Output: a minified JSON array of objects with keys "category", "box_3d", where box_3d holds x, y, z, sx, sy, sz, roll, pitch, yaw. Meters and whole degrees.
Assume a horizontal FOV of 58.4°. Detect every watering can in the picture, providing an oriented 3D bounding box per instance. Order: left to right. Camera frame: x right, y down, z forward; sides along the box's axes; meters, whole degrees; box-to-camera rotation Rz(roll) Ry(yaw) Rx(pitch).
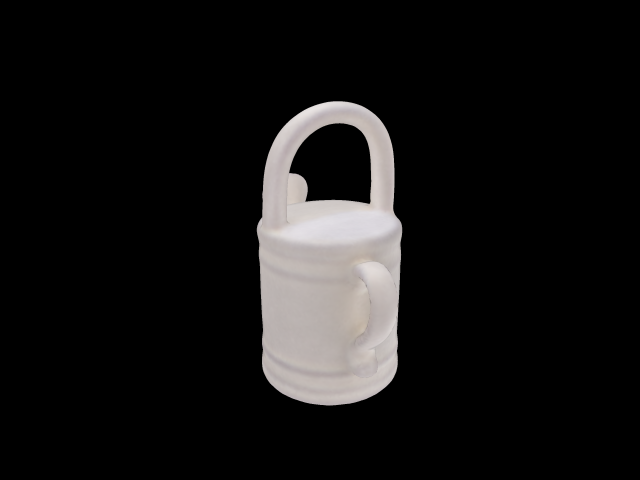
[{"category":"watering can","box_3d":[0.002,0.002,0.399,0.172,0.194,0.101,19,28,41]}]
